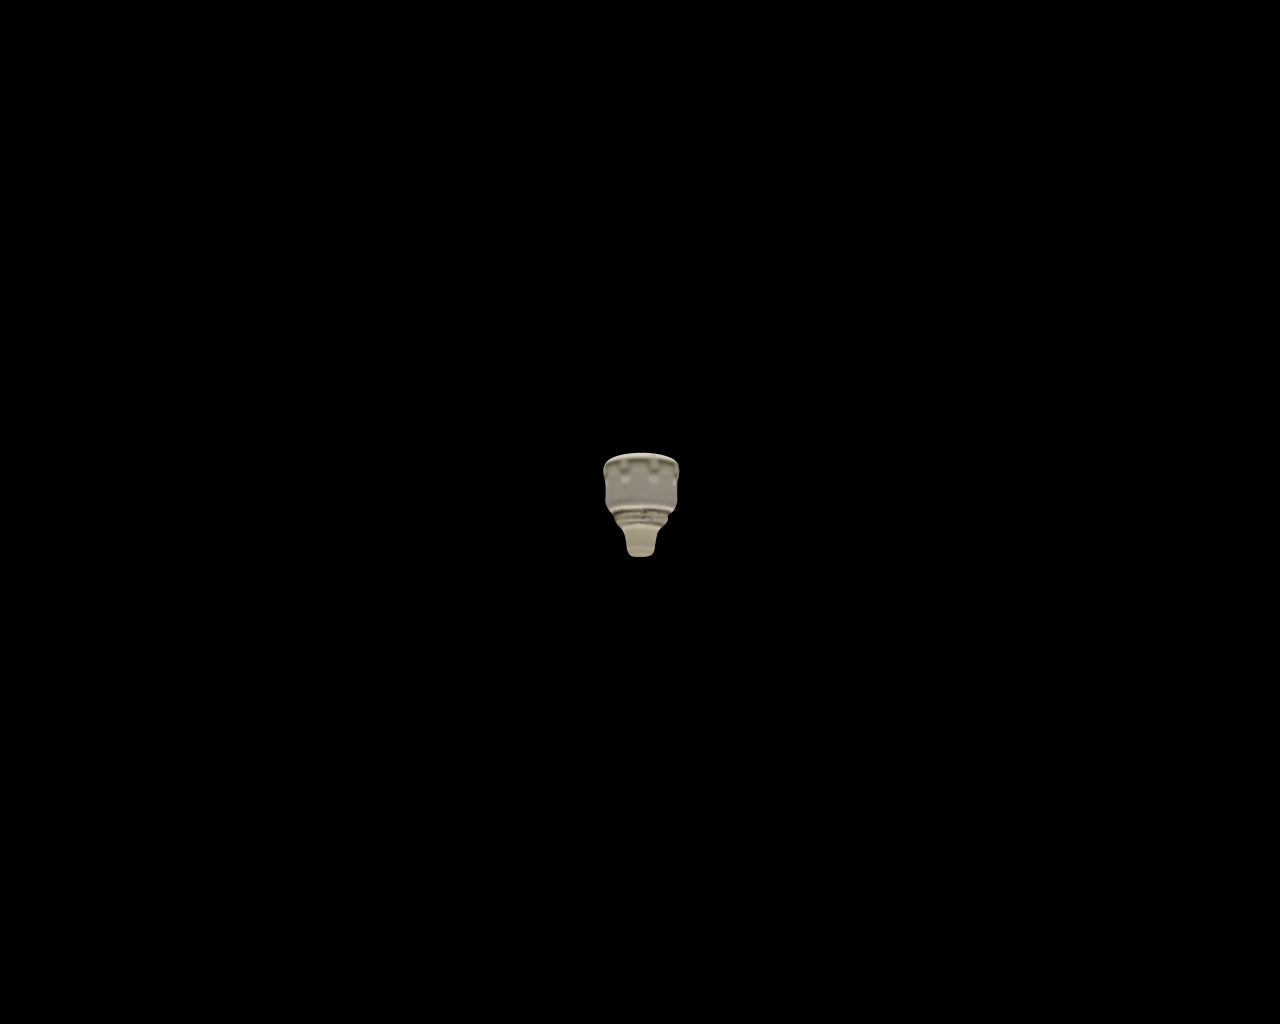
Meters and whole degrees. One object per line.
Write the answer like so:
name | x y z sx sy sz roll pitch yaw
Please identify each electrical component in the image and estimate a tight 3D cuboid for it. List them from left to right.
electrical component | 0.001 -0.003 0.650 0.048 0.062 0.048 0 -11 0
